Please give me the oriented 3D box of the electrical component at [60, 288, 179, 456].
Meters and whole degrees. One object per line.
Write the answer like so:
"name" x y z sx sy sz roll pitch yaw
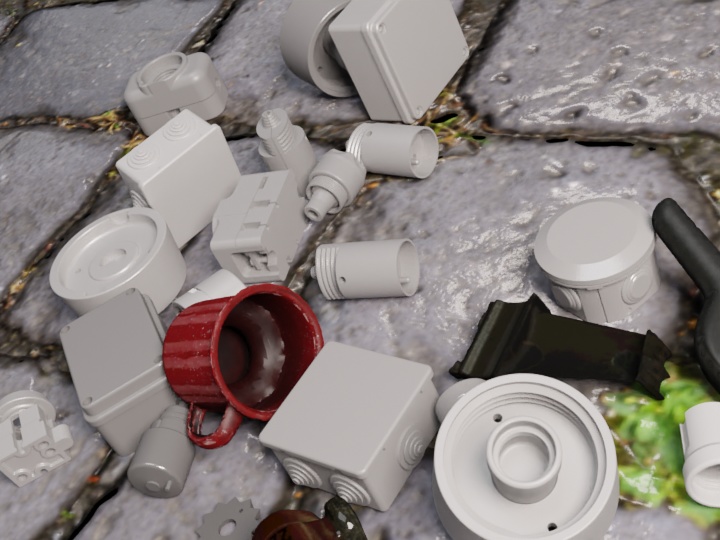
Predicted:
"electrical component" -0.177 0.075 0.823 0.078 0.057 0.113 -31 39 -5

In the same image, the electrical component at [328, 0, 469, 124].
"electrical component" 0.038 -0.207 0.977 0.056 0.108 0.108 9 51 39

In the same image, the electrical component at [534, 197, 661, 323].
"electrical component" 0.162 -0.007 0.730 0.080 0.051 0.080 -15 40 13

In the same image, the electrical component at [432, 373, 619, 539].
"electrical component" 0.092 0.110 0.601 0.108 0.060 0.108 -4 63 7

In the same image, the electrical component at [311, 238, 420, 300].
"electrical component" 0.000 0.000 0.818 0.081 0.043 0.043 -3 44 26

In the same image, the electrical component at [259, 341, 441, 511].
"electrical component" -0.002 0.101 0.702 0.100 0.048 0.099 11 52 37

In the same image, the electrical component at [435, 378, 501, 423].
"electrical component" 0.074 0.097 0.673 0.040 0.040 0.046 -28 44 -1

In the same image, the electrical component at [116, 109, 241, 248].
"electrical component" -0.159 -0.082 0.956 0.100 0.099 0.048 -42 54 -18

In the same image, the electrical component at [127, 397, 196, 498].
"electrical component" -0.135 0.123 0.759 0.040 0.040 0.078 -8 42 22

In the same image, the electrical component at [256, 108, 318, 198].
"electrical component" -0.065 -0.105 0.942 0.043 0.081 0.043 -16 40 14

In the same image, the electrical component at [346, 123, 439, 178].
"electrical component" 0.022 -0.104 0.921 0.081 0.043 0.043 10 52 37

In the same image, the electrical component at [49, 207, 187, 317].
"electrical component" -0.199 0.005 0.909 0.108 0.060 0.108 -16 40 14

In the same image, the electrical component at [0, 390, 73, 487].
"electrical component" -0.254 0.125 0.820 0.066 0.048 0.055 -29 46 -2

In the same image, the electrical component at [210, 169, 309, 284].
"electrical component" -0.085 -0.036 0.900 0.056 0.050 0.089 -5 44 24

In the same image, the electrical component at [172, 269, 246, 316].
"electrical component" -0.110 0.032 0.836 0.047 0.055 0.055 -40 41 -21

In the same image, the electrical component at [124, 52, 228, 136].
"electrical component" -0.194 -0.186 1.121 0.095 0.059 0.053 -13 41 16

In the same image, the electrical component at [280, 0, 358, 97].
"electrical component" -0.015 -0.216 1.020 0.108 0.108 0.060 -35 46 -10

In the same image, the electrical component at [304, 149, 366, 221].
"electrical component" -0.025 -0.068 0.909 0.043 0.043 0.062 7 51 35

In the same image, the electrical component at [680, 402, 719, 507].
"electrical component" 0.199 0.102 0.598 0.040 0.040 0.046 -13 36 16
